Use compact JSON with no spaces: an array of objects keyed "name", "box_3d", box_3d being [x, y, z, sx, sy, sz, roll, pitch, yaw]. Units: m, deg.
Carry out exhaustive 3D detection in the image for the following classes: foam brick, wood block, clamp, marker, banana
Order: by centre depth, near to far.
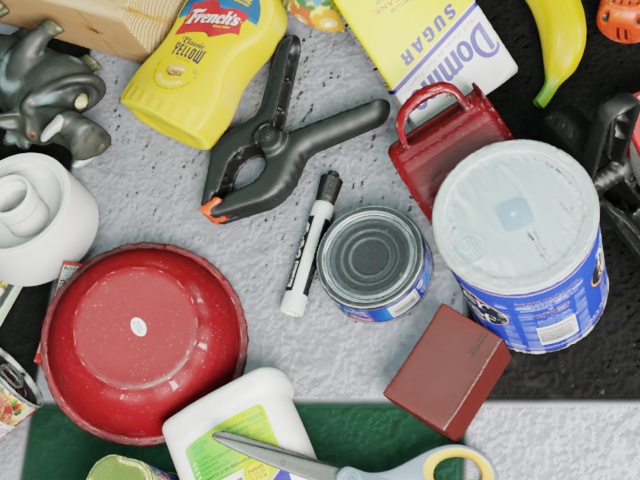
[{"name":"clamp","box_3d":[0.188,-0.048,0.710,0.036,0.164,0.210,-28,27,0]},{"name":"foam brick","box_3d":[0.091,0.095,0.748,0.053,0.051,0.078,31,81,26]},{"name":"marker","box_3d":[-0.006,0.001,0.836,0.020,0.020,0.121,11,72,22]},{"name":"banana","box_3d":[0.163,-0.201,0.854,0.069,0.037,0.198,-24,63,6]},{"name":"clamp","box_3d":[-0.026,-0.077,0.865,0.120,0.039,0.171,30,85,32]},{"name":"wood block","box_3d":[-0.221,-0.234,0.964,0.206,0.090,0.090,20,77,24]}]

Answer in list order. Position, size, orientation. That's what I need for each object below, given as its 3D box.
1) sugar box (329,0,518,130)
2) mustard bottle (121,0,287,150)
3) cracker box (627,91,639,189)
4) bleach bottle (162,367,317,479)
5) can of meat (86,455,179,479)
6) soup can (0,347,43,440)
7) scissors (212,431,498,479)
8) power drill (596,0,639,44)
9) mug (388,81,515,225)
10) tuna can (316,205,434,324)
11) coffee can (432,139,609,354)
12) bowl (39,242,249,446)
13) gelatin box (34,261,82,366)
[{"name":"sugar box","box_3d":[0.067,-0.177,0.823,0.093,0.048,0.176,-35,94,2]},{"name":"mustard bottle","box_3d":[-0.083,-0.175,0.912,0.096,0.058,0.191,25,78,32]},{"name":"cracker box","box_3d":[0.314,-0.027,0.714,0.164,0.072,0.214,-22,64,9]},{"name":"bleach bottle","box_3d":[-0.018,0.219,0.728,0.102,0.068,0.251,-30,65,4]},{"name":"can of meat","box_3d":[-0.134,0.208,0.757,0.057,0.084,0.102,7,71,20]},{"name":"soup can","box_3d":[-0.279,0.139,0.842,0.102,0.068,0.068,-41,62,-1]},{"name":"scissors","box_3d":[0.036,0.151,0.724,0.202,0.016,0.096,34,68,4]},{"name":"power drill","box_3d":[0.317,-0.225,0.804,0.188,0.057,0.184,13,77,25]},{"name":"mug","box_3d":[0.098,-0.063,0.779,0.081,0.117,0.093,-32,35,9]},{"name":"tuna can","box_3d":[0.041,0.018,0.806,0.086,0.033,0.086,-7,66,15]},{"name":"coffee can","box_3d":[0.139,0.009,0.717,0.103,0.140,0.103,-7,67,15]},{"name":"bowl","box_3d":[-0.136,0.071,0.804,0.162,0.055,0.162,0,73,-1]},{"name":"gelatin box","box_3d":[-0.182,0.065,0.862,0.073,0.030,0.089,6,71,21]}]
